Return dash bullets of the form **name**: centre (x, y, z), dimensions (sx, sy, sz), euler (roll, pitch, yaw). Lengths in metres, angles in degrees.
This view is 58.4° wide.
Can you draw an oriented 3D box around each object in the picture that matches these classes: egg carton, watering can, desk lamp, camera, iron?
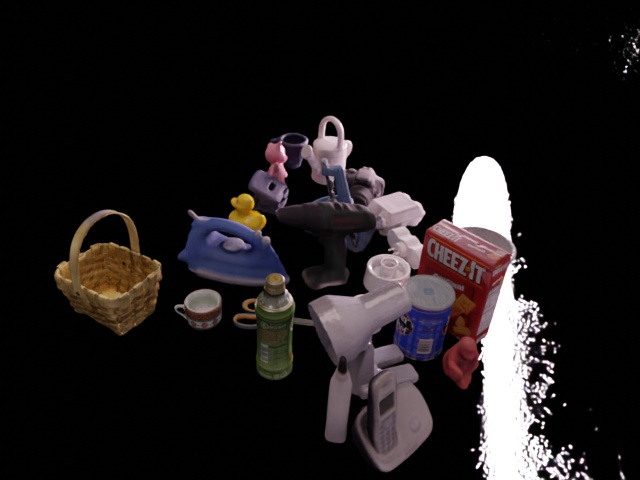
- **egg carton**: centre (0.197, -0.071, 1.519), dimensions (0.151, 0.069, 0.107), euler (-19, 41, -29)
- **watering can**: centre (0.025, -0.263, 1.667), dimensions (0.100, 0.194, 0.173), euler (19, 38, 21)
- **desk lamp**: centre (0.080, 0.176, 1.028), dimensions (0.204, 0.214, 0.117), euler (-12, 38, -21)
- **camera**: centre (0.097, -0.137, 1.577), dimensions (0.143, 0.101, 0.137), euler (12, 36, 12)
- **iron**: centre (-0.189, 0.014, 1.296), dimensions (0.258, 0.141, 0.119), euler (12, 36, 11)

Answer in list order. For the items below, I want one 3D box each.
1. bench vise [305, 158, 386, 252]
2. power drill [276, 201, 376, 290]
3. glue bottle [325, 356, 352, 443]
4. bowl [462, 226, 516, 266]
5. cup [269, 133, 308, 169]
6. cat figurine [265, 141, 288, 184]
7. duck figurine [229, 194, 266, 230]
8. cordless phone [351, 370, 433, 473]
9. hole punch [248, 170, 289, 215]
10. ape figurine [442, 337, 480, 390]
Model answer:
- **bench vise**: centre (0.061, -0.092, 1.404), dimensions (0.207, 0.220, 0.121), euler (6, 35, 3)
- **power drill**: centre (0.012, 0.005, 1.271), dimensions (0.230, 0.208, 0.075), euler (-11, 38, -20)
- **glue bottle**: centre (0.033, 0.254, 0.947), dimensions (0.037, 0.173, 0.078), euler (5, 35, 2)
- **bowl**: centre (0.379, 0.039, 1.375), dimensions (0.167, 0.075, 0.167), euler (3, 35, -2)
- **cup**: centre (-0.096, -0.268, 1.748), dimensions (0.118, 0.095, 0.091), euler (1, 35, -4)
- **cat figurine**: centre (-0.128, -0.229, 1.670), dimensions (0.067, 0.118, 0.127), euler (1, 35, -4)
- **duck figurine**: centre (-0.187, -0.076, 1.473), dimensions (0.104, 0.086, 0.078), euler (20, 38, 21)
- **cordless phone**: centre (0.123, 0.269, 0.925), dimensions (0.093, 0.185, 0.148), euler (31, 43, 33)
- **hole punch**: centre (-0.139, -0.132, 1.553), dimensions (0.101, 0.091, 0.109), euler (9, 35, 7)
- **ape figurine**: centre (0.272, 0.223, 1.087), dimensions (0.078, 0.092, 0.076), euler (-13, 38, -22)
